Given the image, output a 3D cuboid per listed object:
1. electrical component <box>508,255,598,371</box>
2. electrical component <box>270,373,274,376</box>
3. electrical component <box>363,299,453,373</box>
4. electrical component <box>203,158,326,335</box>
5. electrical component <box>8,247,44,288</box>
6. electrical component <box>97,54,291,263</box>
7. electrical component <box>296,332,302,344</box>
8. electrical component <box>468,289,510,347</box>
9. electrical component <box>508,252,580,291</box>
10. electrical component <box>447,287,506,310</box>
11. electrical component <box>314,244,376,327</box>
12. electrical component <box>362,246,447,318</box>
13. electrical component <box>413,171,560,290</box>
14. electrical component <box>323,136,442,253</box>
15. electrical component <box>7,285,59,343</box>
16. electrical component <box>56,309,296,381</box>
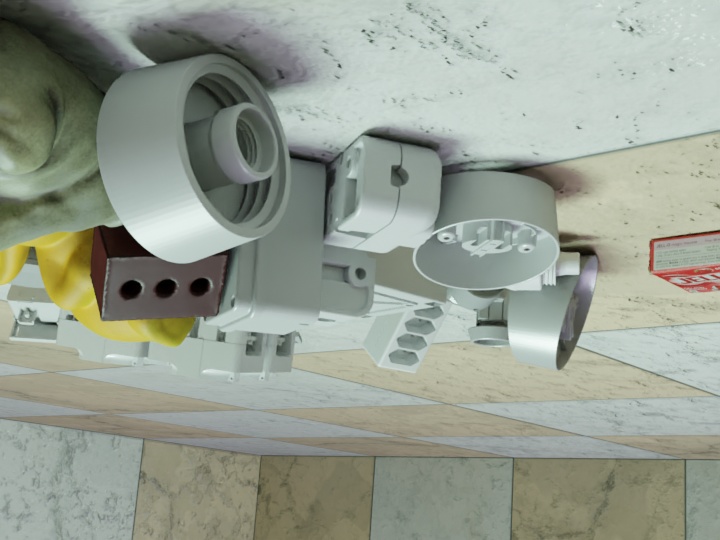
[{"bbox_3d":[0.164,0.035,0.906,0.064,0.099,0.099,4,168,27],"label":"electrical component"},{"bbox_3d":[-0.109,0.056,1.079,0.050,0.089,0.055,3,166,3],"label":"electrical component"},{"bbox_3d":[0.037,0.042,1.033,0.047,0.083,0.075,14,-159,-34],"label":"electrical component"},{"bbox_3d":[-0.066,-0.017,0.725,0.057,0.113,0.078,8,166,-24],"label":"electrical component"},{"bbox_3d":[-0.281,-0.016,0.917,0.080,0.051,0.080,4,166,1],"label":"electrical component"},{"bbox_3d":[-0.079,-0.062,0.569,0.060,0.108,0.108,-11,160,29],"label":"electrical component"},{"bbox_3d":[-0.102,0.056,1.131,0.081,0.063,0.042,4,167,2],"label":"electrical component"},{"bbox_3d":[0.128,0.043,1.026,0.048,0.055,0.066,3,166,3],"label":"electrical component"},{"bbox_3d":[0.143,-0.005,0.854,0.062,0.043,0.043,0,166,10],"label":"electrical component"},{"bbox_3d":[0.101,0.012,0.936,0.043,0.043,0.081,5,166,-4],"label":"electrical component"},{"bbox_3d":[-0.025,-0.010,0.776,0.054,0.095,0.059,10,165,-25],"label":"electrical component"},{"bbox_3d":[0.000,0.000,0.890,0.109,0.056,0.109,15,162,-39],"label":"electrical component"},{"bbox_3d":[0.087,-0.028,0.735,0.099,0.064,0.099,4,166,1],"label":"electrical component"},{"bbox_3d":[0.014,-0.047,0.702,0.059,0.053,0.095,9,165,-18],"label":"electrical component"},{"bbox_3d":[-0.288,0.033,1.087,0.121,0.078,0.063,3,144,3],"label":"electrical component"},{"bbox_3d":[-0.163,0.058,0.958,0.186,0.060,0.105,6,178,23],"label":"electrical component"}]
